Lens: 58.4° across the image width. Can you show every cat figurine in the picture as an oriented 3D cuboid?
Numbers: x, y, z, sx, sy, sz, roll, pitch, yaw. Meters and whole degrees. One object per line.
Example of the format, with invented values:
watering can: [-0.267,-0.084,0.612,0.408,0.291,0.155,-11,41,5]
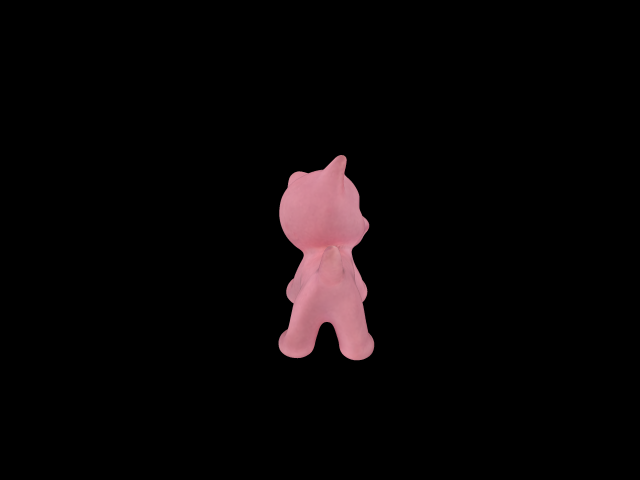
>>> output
cat figurine: [0.004,0.001,0.400,0.067,0.118,0.127,-1,28,-2]
